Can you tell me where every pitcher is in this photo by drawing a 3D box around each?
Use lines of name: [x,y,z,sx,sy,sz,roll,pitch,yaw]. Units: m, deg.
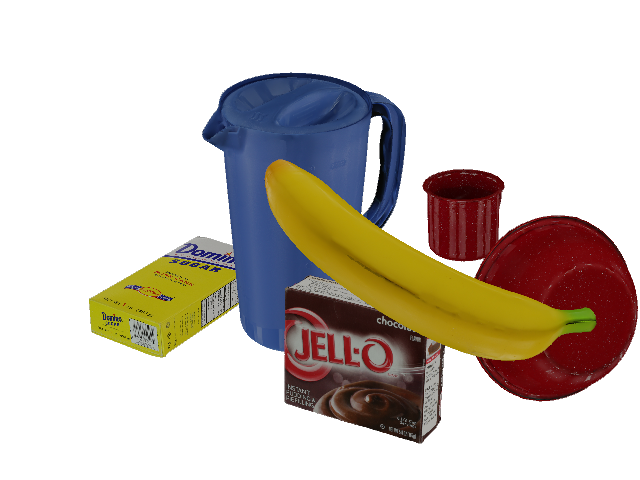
pitcher: [-0.013,-0.024,0.980,0.149,0.243,0.144,11,33,17]

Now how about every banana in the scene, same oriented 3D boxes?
banana: [0.040,0.013,0.548,0.198,0.037,0.069,29,21,19]

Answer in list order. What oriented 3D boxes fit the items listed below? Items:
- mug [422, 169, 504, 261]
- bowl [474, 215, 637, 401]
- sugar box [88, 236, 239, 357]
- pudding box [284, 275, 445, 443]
mug: [0.173,-0.033,1.246,0.093,0.081,0.117,18,33,37]
bowl: [0.207,0.062,0.889,0.162,0.162,0.055,0,7,-19]
sugar box: [-0.142,0.053,1.093,0.093,0.048,0.175,16,32,27]
pudding box: [0.029,0.080,0.738,0.114,0.090,0.039,11,23,27]
